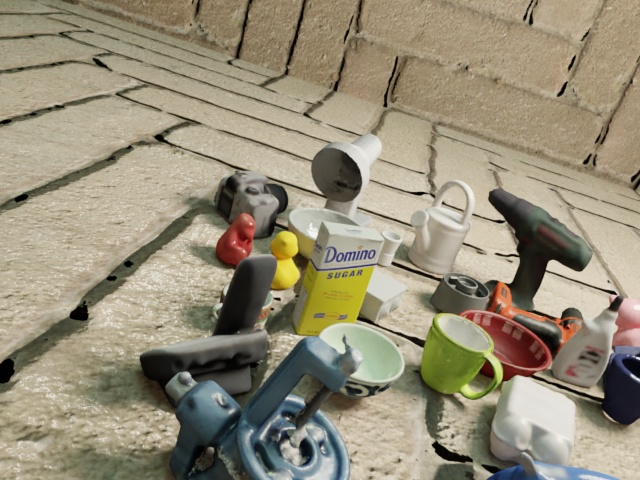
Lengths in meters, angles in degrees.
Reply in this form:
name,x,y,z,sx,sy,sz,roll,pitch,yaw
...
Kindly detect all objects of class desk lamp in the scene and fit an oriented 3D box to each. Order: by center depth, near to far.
name,x,y,z,sx,sy,sz,roll,pitch,yaw
desk lamp,0.059,-0.120,1.230,0.117,0.213,0.204,26,25,17

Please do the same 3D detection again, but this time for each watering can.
name,x,y,z,sx,sy,sz,roll,pitch,yaw
watering can,0.260,-0.032,1.205,0.100,0.194,0.173,29,27,23

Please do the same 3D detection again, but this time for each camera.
name,x,y,z,sx,sy,sz,roll,pitch,yaw
camera,-0.122,-0.082,1.166,0.137,0.101,0.142,-6,34,-42

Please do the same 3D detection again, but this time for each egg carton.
name,x,y,z,sx,sy,sz,roll,pitch,yaw
egg carton,0.289,0.251,0.778,0.107,0.069,0.151,25,25,15

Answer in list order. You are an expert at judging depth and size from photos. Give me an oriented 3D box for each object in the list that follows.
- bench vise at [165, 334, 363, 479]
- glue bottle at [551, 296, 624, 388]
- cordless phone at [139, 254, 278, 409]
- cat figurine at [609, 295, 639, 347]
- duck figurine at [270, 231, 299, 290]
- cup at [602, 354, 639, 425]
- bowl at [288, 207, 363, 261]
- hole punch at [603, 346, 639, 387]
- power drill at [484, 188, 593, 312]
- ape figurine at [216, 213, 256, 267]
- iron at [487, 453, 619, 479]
name,x,y,z,sx,sy,sz,roll,pitch,yaw
bench vise,-0.054,0.170,0.533,0.207,0.220,0.121,17,24,-1
glue bottle,0.455,0.164,0.949,0.078,0.173,0.037,15,24,-6
cordless phone,-0.126,0.096,0.683,0.148,0.185,0.093,-7,34,-43
cat figurine,0.613,0.167,1.118,0.067,0.118,0.127,7,26,-22
duck figurine,-0.066,0.029,0.987,0.077,0.086,0.104,16,24,-4
cup,0.500,0.243,0.910,0.118,0.095,0.091,4,28,-28
bowl,0.010,0.004,1.105,0.167,0.075,0.167,15,24,-7
hole punch,0.552,0.224,0.989,0.101,0.091,0.109,25,25,15
power drill,0.414,0.029,1.163,0.229,0.208,0.076,27,26,20
ape figurine,-0.138,-0.002,0.996,0.076,0.092,0.078,25,25,16
iron,0.285,0.296,0.594,0.258,0.141,0.118,15,24,-7
